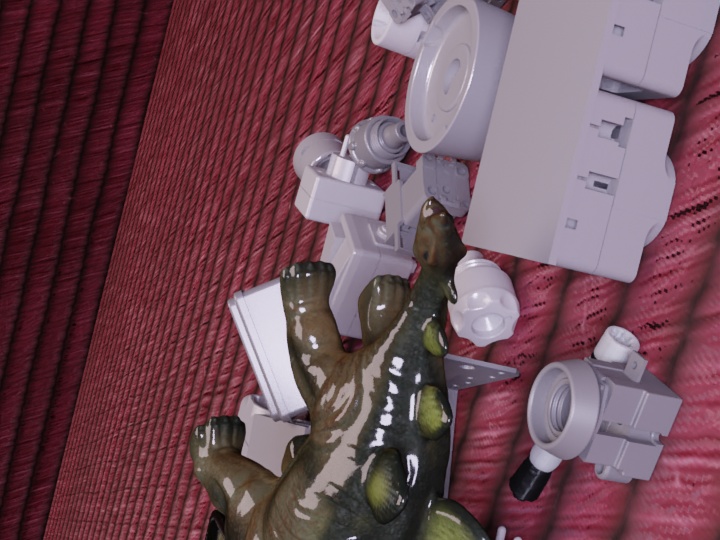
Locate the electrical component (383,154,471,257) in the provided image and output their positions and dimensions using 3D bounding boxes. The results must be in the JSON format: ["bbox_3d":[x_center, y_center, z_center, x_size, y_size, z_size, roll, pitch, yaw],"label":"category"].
[{"bbox_3d":[0.050,-0.049,0.789,0.064,0.042,0.081,-48,36,48],"label":"electrical component"}]

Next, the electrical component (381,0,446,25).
[{"bbox_3d":[0.047,-0.230,0.852,0.081,0.064,0.042,57,152,2],"label":"electrical component"}]

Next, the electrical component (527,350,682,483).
[{"bbox_3d":[0.115,0.069,0.517,0.048,0.055,0.066,-127,52,-65],"label":"electrical component"}]

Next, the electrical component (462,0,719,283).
[{"bbox_3d":[0.124,-0.093,0.581,0.105,0.060,0.186,-159,82,-70],"label":"electrical component"}]

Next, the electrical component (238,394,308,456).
[{"bbox_3d":[-0.083,0.155,1.013,0.095,0.054,0.059,-144,68,-69],"label":"electrical component"}]

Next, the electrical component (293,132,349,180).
[{"bbox_3d":[-0.031,-0.097,1.023,0.047,0.055,0.055,-124,49,-59],"label":"electrical component"}]

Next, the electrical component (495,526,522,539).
[{"bbox_3d":[0.073,0.178,0.578,0.066,0.047,0.076,-167,89,-70],"label":"electrical component"}]

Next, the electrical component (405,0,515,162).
[{"bbox_3d":[0.080,-0.124,0.721,0.108,0.060,0.108,-168,90,-70],"label":"electrical component"}]

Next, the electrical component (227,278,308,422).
[{"bbox_3d":[-0.058,0.063,0.884,0.108,0.056,0.108,55,-167,-86],"label":"electrical component"}]

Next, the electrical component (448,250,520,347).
[{"bbox_3d":[0.075,0.014,0.678,0.062,0.043,0.043,-99,29,-48],"label":"electrical component"}]

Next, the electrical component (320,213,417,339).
[{"bbox_3d":[0.000,0.000,0.866,0.061,0.061,0.096,-108,35,-55],"label":"electrical component"}]

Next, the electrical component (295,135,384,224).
[{"bbox_3d":[-0.012,-0.079,0.940,0.047,0.066,0.076,-131,55,-66],"label":"electrical component"}]

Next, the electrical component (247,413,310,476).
[{"bbox_3d":[-0.047,0.172,0.889,0.150,0.062,0.089,171,110,-69],"label":"electrical component"}]

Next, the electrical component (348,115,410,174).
[{"bbox_3d":[0.022,-0.108,0.897,0.062,0.048,0.048,-16,64,61],"label":"electrical component"}]

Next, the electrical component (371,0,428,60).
[{"bbox_3d":[0.040,-0.206,0.899,0.055,0.047,0.055,-168,90,-71],"label":"electrical component"}]
